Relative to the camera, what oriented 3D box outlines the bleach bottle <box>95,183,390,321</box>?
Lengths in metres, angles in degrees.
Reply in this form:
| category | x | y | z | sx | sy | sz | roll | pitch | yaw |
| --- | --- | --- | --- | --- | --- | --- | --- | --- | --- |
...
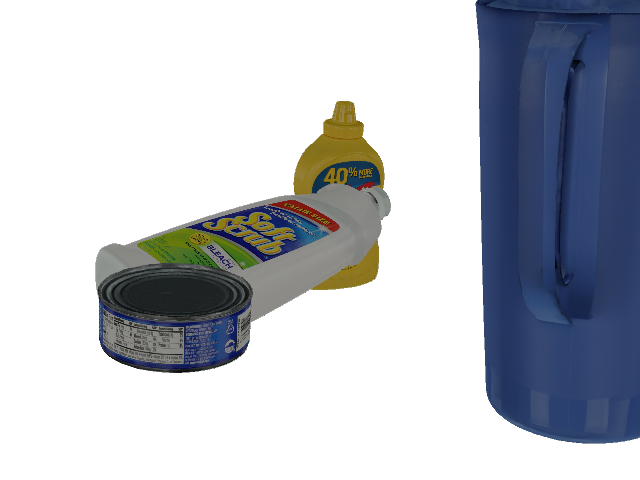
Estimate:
| category | x | y | z | sx | sy | sz | roll | pitch | yaw |
| --- | --- | --- | --- | --- | --- | --- | --- | --- | --- |
| bleach bottle | -0.046 | 0.006 | 0.849 | 0.250 | 0.068 | 0.103 | -26 | 49 | -36 |

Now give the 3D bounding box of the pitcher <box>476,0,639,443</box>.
| category | x | y | z | sx | sy | sz | roll | pitch | yaw |
| --- | --- | --- | --- | --- | --- | --- | --- | --- | --- |
| pitcher | 0.144 | -0.014 | 0.583 | 0.149 | 0.243 | 0.145 | -6 | 18 | -17 |

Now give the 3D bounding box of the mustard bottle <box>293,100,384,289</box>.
| category | x | y | z | sx | sy | sz | roll | pitch | yaw |
| --- | --- | --- | --- | --- | --- | --- | --- | --- | --- |
| mustard bottle | 0.019 | -0.048 | 1.097 | 0.096 | 0.192 | 0.058 | -5 | 20 | -25 |

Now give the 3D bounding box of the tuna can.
| category | x | y | z | sx | sy | sz | roll | pitch | yaw |
| --- | --- | --- | --- | --- | --- | --- | --- | --- | --- |
| tuna can | -0.081 | 0.042 | 0.598 | 0.086 | 0.034 | 0.086 | 3 | 18 | -1 |
